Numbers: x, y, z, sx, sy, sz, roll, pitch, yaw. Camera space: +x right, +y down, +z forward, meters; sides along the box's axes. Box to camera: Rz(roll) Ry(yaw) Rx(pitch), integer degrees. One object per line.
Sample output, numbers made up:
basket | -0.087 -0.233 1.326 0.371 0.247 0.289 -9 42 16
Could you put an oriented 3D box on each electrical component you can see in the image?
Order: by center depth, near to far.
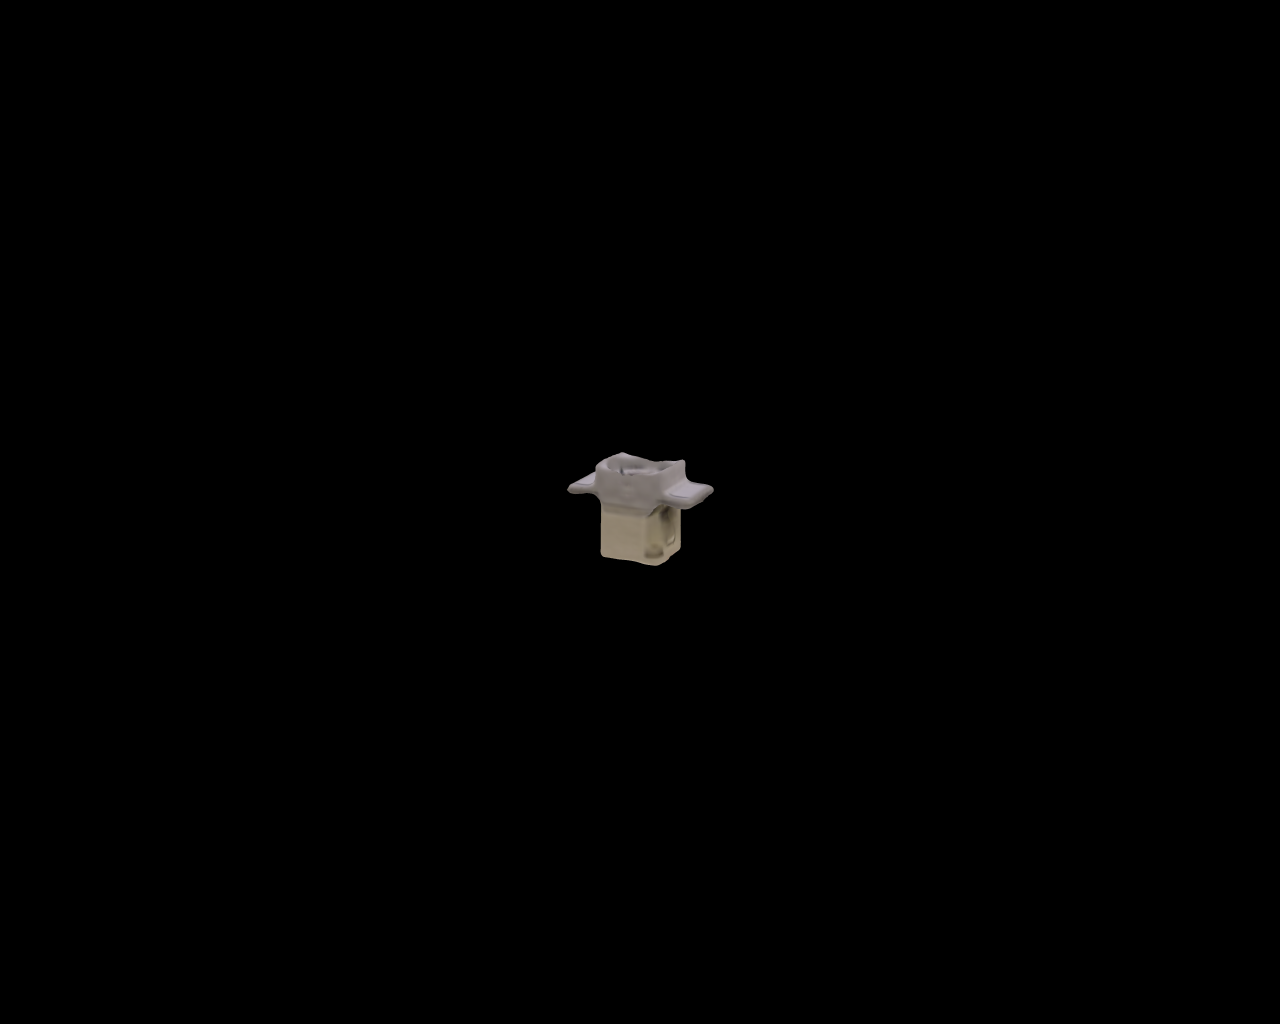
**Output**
electrical component | 0.001 -0.003 0.650 0.081 0.063 0.042 8 20 24
